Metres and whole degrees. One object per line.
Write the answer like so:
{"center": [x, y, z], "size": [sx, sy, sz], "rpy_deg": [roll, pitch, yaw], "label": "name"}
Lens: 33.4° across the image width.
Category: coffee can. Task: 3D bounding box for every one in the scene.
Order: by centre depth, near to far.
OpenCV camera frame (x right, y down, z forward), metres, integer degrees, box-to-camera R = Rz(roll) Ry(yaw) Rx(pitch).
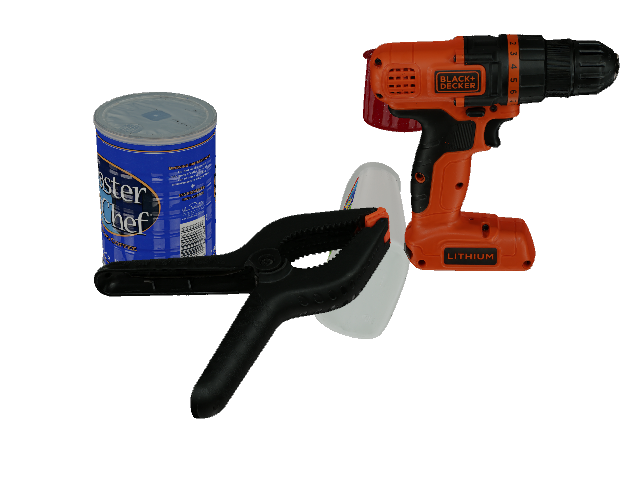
{"center": [-0.141, -0.045, 0.924], "size": [0.103, 0.140, 0.103], "rpy_deg": [2, 29, -1], "label": "coffee can"}

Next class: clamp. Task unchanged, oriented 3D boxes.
{"center": [-0.045, 0.025, 0.748], "size": [0.209, 0.036, 0.165], "rpy_deg": [-30, 45, -27], "label": "clamp"}

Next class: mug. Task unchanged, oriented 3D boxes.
{"center": [0.101, -0.181, 1.271], "size": [0.093, 0.081, 0.117], "rpy_deg": [21, 28, 34], "label": "mug"}

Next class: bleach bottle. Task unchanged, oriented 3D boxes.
{"center": [0.043, -0.007, 1.013], "size": [0.068, 0.103, 0.250], "rpy_deg": [19, 21, -4], "label": "bleach bottle"}

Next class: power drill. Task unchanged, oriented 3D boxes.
{"center": [0.133, -0.069, 0.831], "size": [0.184, 0.188, 0.057], "rpy_deg": [1, 26, 8], "label": "power drill"}
